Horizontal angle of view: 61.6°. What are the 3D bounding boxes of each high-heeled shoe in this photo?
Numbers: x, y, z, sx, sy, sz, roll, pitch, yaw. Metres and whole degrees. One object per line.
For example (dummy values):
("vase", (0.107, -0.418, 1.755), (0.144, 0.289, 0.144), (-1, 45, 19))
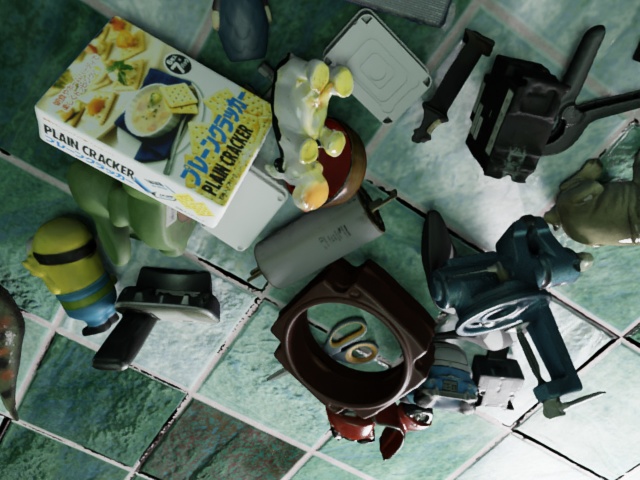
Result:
("high-heeled shoe", (0.223, 0.060, 0.754), (0.145, 0.086, 0.248), (-9, 123, 5))

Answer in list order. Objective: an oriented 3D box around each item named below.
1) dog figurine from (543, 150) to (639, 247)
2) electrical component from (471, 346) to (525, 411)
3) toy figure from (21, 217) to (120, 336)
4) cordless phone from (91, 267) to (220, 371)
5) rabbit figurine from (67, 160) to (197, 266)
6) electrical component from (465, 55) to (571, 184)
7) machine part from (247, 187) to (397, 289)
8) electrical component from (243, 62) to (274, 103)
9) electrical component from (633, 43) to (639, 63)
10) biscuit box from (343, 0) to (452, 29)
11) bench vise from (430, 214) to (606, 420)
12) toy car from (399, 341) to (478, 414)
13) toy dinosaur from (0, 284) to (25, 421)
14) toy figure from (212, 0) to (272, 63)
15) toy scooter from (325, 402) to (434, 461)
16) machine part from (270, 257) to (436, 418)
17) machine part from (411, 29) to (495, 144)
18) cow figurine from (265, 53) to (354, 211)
("dog figurine", (0.379, -0.015, 0.639), (0.172, 0.191, 0.121), (-31, 113, 20))
("electrical component", (0.281, 0.211, 0.850), (0.075, 0.048, 0.119), (7, 121, -2))
("toy figure", (-0.347, 0.051, 0.777), (0.089, 0.082, 0.180), (-21, 112, 1))
("cordless phone", (-0.223, 0.119, 0.748), (0.147, 0.184, 0.088), (5, 114, 1))
("rabbit figurine", (-0.249, -0.053, 0.714), (0.170, 0.121, 0.158), (17, 127, 14))
("electrical component", (0.216, -0.142, 0.608), (0.058, 0.134, 0.114), (13, 122, -5))
("machine part", (-0.001, -0.002, 0.729), (0.243, 0.079, 0.079), (-28, 114, 18))
("electrical component", (-0.048, -0.174, 0.669), (0.094, 0.021, 0.063), (37, 115, -17))
("electrical component", (0.410, -0.220, 0.607), (0.078, 0.045, 0.102), (17, 118, -8))
("biscuit box", (0.046, -0.287, 0.580), (0.203, 0.059, 0.062), (15, 118, -5))
("bench vise", (0.259, 0.093, 0.662), (0.224, 0.241, 0.128), (-4, 150, -22))
("toy car", (0.181, 0.205, 0.816), (0.109, 0.161, 0.103), (7, 74, 4))
("toy dinosaur", (-0.528, 0.107, 0.802), (0.192, 0.131, 0.404), (-24, 121, 16))
("toy figure", (-0.093, -0.278, 0.594), (0.058, 0.064, 0.154), (15, 121, 39))
("toy scooter", (0.092, 0.312, 0.902), (0.184, 0.075, 0.135), (8, 120, -7))
("machine part", (0.046, 0.143, 0.768), (0.201, 0.087, 0.201), (45, 122, -1))
("machine part", (0.152, -0.176, 0.634), (0.039, 0.084, 0.138), (35, 109, 15))
("cow figurine", (-0.025, -0.121, 0.609), (0.068, 0.098, 0.167), (-12, 119, -43))
